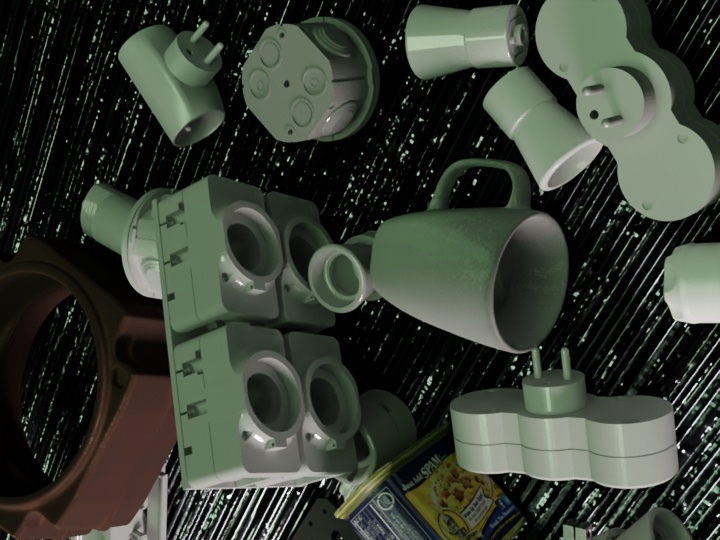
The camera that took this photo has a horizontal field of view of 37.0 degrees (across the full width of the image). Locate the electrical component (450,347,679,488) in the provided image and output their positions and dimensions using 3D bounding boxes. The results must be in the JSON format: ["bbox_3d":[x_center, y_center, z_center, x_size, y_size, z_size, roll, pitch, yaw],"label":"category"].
[{"bbox_3d":[0.116,0.081,0.636,0.138,0.052,0.073,-1,102,36],"label":"electrical component"}]

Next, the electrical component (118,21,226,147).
[{"bbox_3d":[-0.123,-0.141,0.757,0.079,0.043,0.077,-41,77,36],"label":"electrical component"}]

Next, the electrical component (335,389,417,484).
[{"bbox_3d":[0.003,0.114,0.731,0.055,0.047,0.055,10,108,34],"label":"electrical component"}]

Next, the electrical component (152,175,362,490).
[{"bbox_3d":[-0.064,0.041,0.688,0.060,0.105,0.186,-22,69,35],"label":"electrical component"}]

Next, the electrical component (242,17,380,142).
[{"bbox_3d":[-0.032,-0.121,0.691,0.080,0.051,0.080,10,108,34],"label":"electrical component"}]

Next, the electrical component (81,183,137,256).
[{"bbox_3d":[-0.184,-0.036,0.828,0.081,0.043,0.043,27,117,28],"label":"electrical component"}]

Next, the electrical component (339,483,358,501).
[{"bbox_3d":[0.012,0.164,0.742,0.078,0.040,0.040,44,123,18],"label":"electrical component"}]

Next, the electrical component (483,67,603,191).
[{"bbox_3d":[0.101,-0.083,0.612,0.065,0.044,0.044,53,126,18],"label":"electrical component"}]

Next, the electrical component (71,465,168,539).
[{"bbox_3d":[-0.201,0.216,0.895,0.079,0.063,0.121,16,111,32],"label":"electrical component"}]

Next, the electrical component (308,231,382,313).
[{"bbox_3d":[0.000,0.000,0.697,0.045,0.055,0.045,10,108,33],"label":"electrical component"}]

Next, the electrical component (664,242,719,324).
[{"bbox_3d":[0.195,0.006,0.566,0.062,0.043,0.043,-2,101,35],"label":"electrical component"}]

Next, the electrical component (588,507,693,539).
[{"bbox_3d":[0.163,0.170,0.632,0.055,0.045,0.045,-39,79,36],"label":"electrical component"}]

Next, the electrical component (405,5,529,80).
[{"bbox_3d":[0.065,-0.134,0.625,0.065,0.044,0.044,3,104,31],"label":"electrical component"}]

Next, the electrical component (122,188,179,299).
[{"bbox_3d":[-0.128,-0.017,0.771,0.051,0.080,0.080,8,107,28],"label":"electrical component"}]

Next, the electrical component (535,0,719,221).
[{"bbox_3d":[0.138,-0.088,0.563,0.052,0.074,0.138,-35,81,37],"label":"electrical component"}]
